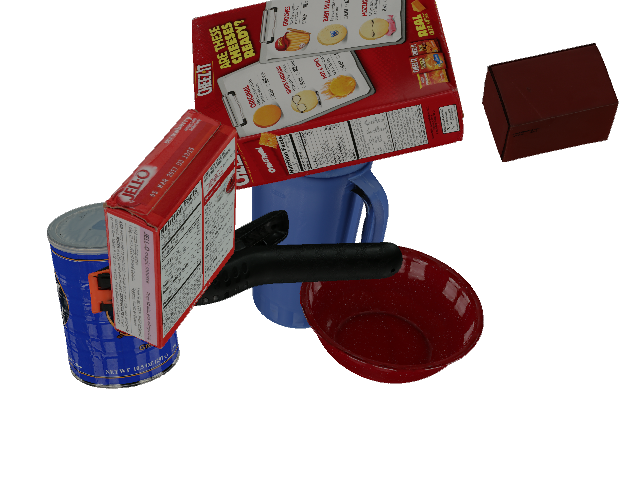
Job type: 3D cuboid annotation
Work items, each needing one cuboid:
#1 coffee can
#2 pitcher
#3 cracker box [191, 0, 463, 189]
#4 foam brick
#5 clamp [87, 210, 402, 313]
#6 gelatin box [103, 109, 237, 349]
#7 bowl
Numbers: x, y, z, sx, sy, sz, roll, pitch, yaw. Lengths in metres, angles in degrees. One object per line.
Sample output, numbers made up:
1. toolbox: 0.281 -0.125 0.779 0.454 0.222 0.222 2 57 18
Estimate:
1. coffee can: -0.186 0.048 0.969 0.103 0.140 0.103 -3 25 1
2. pitcher: -0.009 -0.014 1.187 0.145 0.243 0.149 3 41 -4
3. cracker box: 0.003 -0.137 0.910 0.214 0.164 0.072 -12 -39 6
4. foam brick: 0.158 -0.095 0.738 0.078 0.051 0.053 -12 -24 -2
5. clamp: -0.058 0.017 0.753 0.209 0.036 0.165 -15 17 -38
6. gelatin box: -0.069 -0.005 0.499 0.030 0.089 0.073 22 49 14
7. bowl: 0.059 0.074 0.941 0.162 0.055 0.162 5 39 -4
